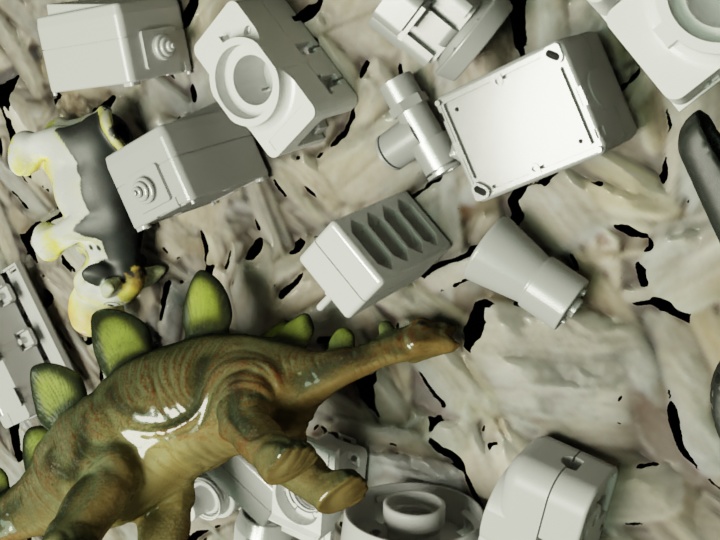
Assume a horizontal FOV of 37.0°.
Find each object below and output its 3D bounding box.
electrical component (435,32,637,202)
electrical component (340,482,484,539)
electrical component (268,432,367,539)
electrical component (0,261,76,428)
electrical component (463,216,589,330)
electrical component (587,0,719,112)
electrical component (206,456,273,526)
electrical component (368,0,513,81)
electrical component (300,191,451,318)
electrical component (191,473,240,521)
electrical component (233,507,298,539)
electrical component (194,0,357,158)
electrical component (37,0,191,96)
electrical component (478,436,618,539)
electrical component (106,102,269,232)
[{"bbox_3d":[0.092,-0.081,0.584,0.096,0.061,0.061,-21,94,38],"label":"electrical component"},{"bbox_3d":[0.035,0.179,0.695,0.099,0.099,0.064,10,105,32],"label":"electrical component"},{"bbox_3d":[-0.028,0.147,0.745,0.042,0.064,0.081,17,116,28],"label":"electrical component"},{"bbox_3d":[-0.290,0.064,0.897,0.079,0.063,0.121,-25,91,38],"label":"electrical component"},{"bbox_3d":[0.099,0.004,0.623,0.065,0.044,0.044,36,123,14],"label":"electrical component"},{"bbox_3d":[0.179,-0.169,0.458,0.186,0.060,0.105,-39,82,18],"label":"electrical component"},{"bbox_3d":[-0.073,0.125,0.779,0.083,0.047,0.075,40,124,17],"label":"electrical component"},{"bbox_3d":[0.046,-0.141,0.590,0.057,0.078,0.058,38,126,-5],"label":"electrical component"},{"bbox_3d":[0.000,0.000,0.661,0.047,0.083,0.075,51,127,9],"label":"electrical component"},{"bbox_3d":[-0.111,0.167,0.810,0.048,0.062,0.048,12,113,31],"label":"electrical component"},{"bbox_3d":[-0.070,0.203,0.802,0.066,0.048,0.055,33,123,48],"label":"electrical component"},{"bbox_3d":[-0.056,-0.121,0.674,0.050,0.056,0.089,-42,81,37],"label":"electrical component"},{"bbox_3d":[-0.163,-0.157,0.733,0.096,0.062,0.061,0,107,34],"label":"electrical component"},{"bbox_3d":[0.112,0.154,0.657,0.059,0.054,0.095,22,118,26],"label":"electrical component"},{"bbox_3d":[-0.119,-0.070,0.711,0.062,0.096,0.061,-21,93,38],"label":"electrical component"}]
